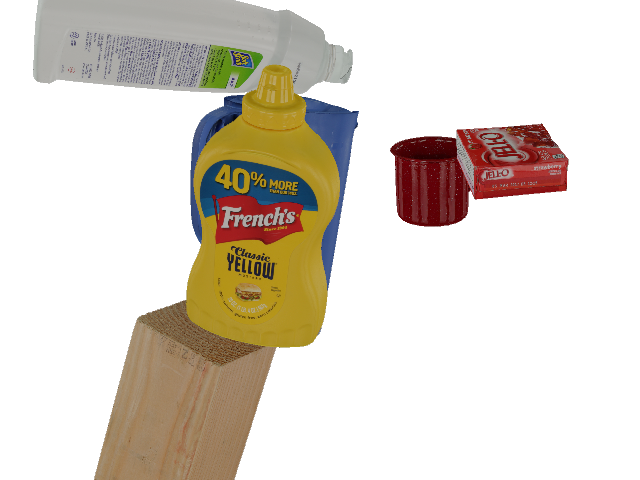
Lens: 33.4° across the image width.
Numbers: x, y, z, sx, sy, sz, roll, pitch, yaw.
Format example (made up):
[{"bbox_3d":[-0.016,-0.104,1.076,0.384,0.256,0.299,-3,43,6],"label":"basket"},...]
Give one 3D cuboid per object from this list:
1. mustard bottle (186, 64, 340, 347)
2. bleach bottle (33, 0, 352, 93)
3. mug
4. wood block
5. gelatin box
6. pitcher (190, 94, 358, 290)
[{"bbox_3d":[-0.037,-0.024,0.710,0.096,0.192,0.058,12,29,10],"label":"mustard bottle"},{"bbox_3d":[-0.100,-0.156,0.863,0.250,0.068,0.103,7,-26,-13],"label":"bleach bottle"},{"bbox_3d":[0.136,-0.069,1.215,0.117,0.081,0.093,-20,27,-36],"label":"mug"},{"bbox_3d":[-0.121,0.164,0.906,0.090,0.206,0.090,26,21,22],"label":"wood block"},{"bbox_3d":[0.151,-0.065,0.854,0.073,0.030,0.089,-4,25,0],"label":"gelatin box"},{"bbox_3d":[-0.049,-0.023,1.066,0.149,0.243,0.145,7,12,4],"label":"pitcher"}]
